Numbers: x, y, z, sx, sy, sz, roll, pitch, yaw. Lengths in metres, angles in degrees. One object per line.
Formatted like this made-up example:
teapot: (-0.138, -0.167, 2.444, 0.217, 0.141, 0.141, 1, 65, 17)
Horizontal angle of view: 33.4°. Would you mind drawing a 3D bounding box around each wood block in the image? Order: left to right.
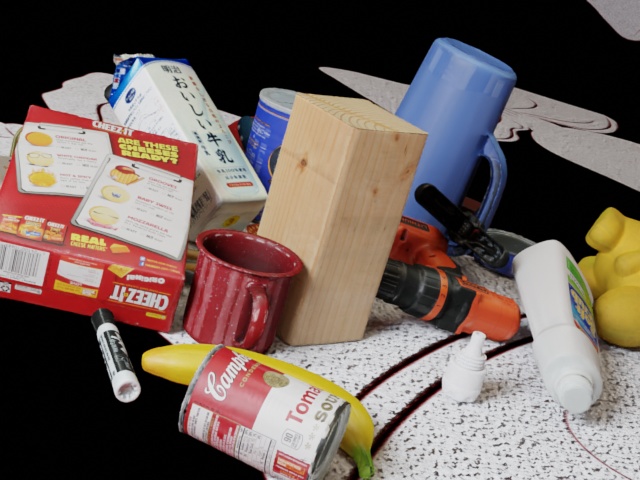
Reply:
wood block: (0.008, -0.017, 0.962, 0.090, 0.206, 0.091, 0, 26, -40)

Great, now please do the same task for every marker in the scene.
marker: (-0.159, 0.086, 0.821, 0.020, 0.020, 0.121, 8, 20, -25)

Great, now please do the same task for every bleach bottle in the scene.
bleach bottle: (0.238, 0.094, 1.042, 0.102, 0.068, 0.250, 58, 17, -19)

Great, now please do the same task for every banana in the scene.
banana: (-0.037, 0.115, 0.811, 0.198, 0.037, 0.069, 22, 18, 15)

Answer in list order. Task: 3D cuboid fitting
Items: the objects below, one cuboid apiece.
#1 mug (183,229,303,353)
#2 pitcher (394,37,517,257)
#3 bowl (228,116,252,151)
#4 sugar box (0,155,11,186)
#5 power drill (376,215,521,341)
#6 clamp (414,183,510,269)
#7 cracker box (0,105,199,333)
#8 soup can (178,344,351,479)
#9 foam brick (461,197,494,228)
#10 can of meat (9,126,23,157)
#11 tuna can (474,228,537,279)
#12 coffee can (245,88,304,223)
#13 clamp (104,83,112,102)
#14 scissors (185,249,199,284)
mug: (-0.066, 0.051, 0.900, 0.093, 0.081, 0.117, 8, 20, -24)
pitcher: (0.145, -0.107, 1.277, 0.149, 0.243, 0.145, 19, 19, -17)
bowl: (-0.070, -0.125, 1.438, 0.162, 0.055, 0.162, 15, 19, -6)
sugar box: (-0.245, -0.039, 1.061, 0.176, 0.048, 0.093, 12, 20, -16)
power drill: (0.099, 0.031, 1.108, 0.184, 0.057, 0.188, 21, 17, -25)
clamp: (0.152, -0.017, 1.162, 0.120, 0.039, 0.171, 47, 3, 3)
cracker box: (-0.198, -0.023, 0.945, 0.164, 0.072, 0.213, 13, 34, -12)
soup can: (-0.038, 0.123, 0.741, 0.102, 0.068, 0.068, 22, 20, 13)
foam brick: (0.176, -0.028, 1.374, 0.078, 0.053, 0.051, 25, 20, 27)
can of meat: (-0.269, -0.086, 1.158, 0.084, 0.057, 0.101, 29, 22, 27)
tuna can: (0.234, 0.018, 1.320, 0.086, 0.034, 0.086, 15, 19, -5)
coffee can: (-0.037, -0.094, 1.242, 0.102, 0.140, 0.103, 15, 19, -5)
clamp: (-0.163, -0.125, 1.355, 0.210, 0.036, 0.164, 29, -2, 8)
scissors: (-0.072, 0.030, 1.057, 0.096, 0.016, 0.201, 26, 14, 39)
